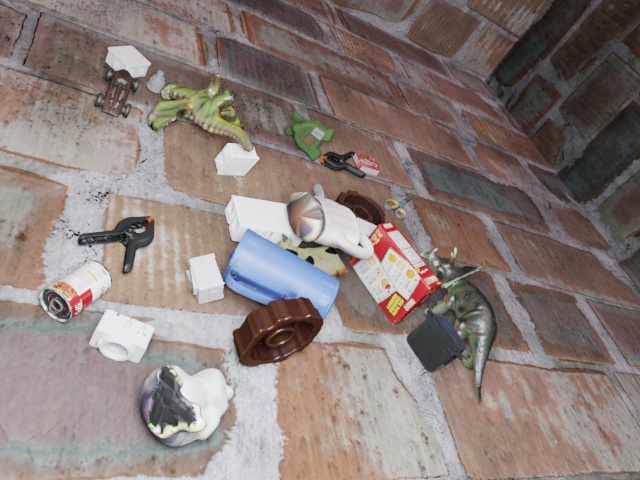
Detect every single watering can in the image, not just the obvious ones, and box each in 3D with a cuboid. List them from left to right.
[{"bbox_3d":[0.004,-0.067,1.337,0.223,0.103,0.354,17,25,-42],"label":"watering can"}]

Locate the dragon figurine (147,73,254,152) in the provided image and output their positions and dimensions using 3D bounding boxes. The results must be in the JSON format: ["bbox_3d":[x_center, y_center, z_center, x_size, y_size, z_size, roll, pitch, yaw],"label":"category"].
[{"bbox_3d":[-0.343,-0.335,1.409,0.244,0.119,0.419,-17,45,-11],"label":"dragon figurine"}]

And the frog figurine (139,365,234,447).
[{"bbox_3d":[-0.224,0.271,0.874,0.138,0.123,0.158,35,-1,11],"label":"frog figurine"}]
